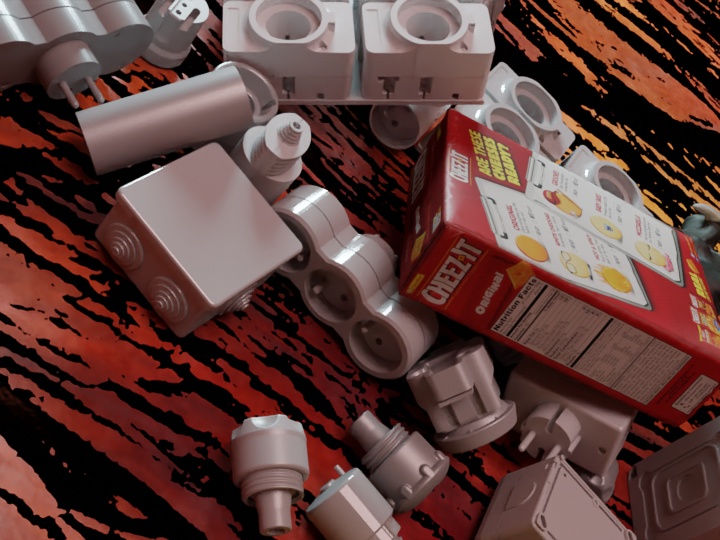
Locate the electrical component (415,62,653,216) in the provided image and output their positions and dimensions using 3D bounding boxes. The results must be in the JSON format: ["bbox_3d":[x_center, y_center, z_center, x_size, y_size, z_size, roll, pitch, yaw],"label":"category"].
[{"bbox_3d":[0.149,-0.073,0.879,0.186,0.060,0.105,45,43,-3],"label":"electrical component"}]

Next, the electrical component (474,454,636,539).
[{"bbox_3d":[0.126,0.177,0.684,0.096,0.061,0.061,48,42,-12],"label":"electrical component"}]

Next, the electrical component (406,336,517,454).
[{"bbox_3d":[0.067,0.082,0.697,0.078,0.058,0.057,-51,117,-80],"label":"electrical component"}]

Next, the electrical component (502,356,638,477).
[{"bbox_3d":[0.132,0.104,0.722,0.083,0.047,0.076,27,39,21],"label":"electrical component"}]

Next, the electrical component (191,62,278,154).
[{"bbox_3d":[-0.088,-0.107,0.725,0.055,0.047,0.055,21,49,-26],"label":"electrical component"}]

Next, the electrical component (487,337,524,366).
[{"bbox_3d":[0.109,0.036,0.780,0.045,0.045,0.055,-10,68,-42],"label":"electrical component"}]

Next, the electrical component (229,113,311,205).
[{"bbox_3d":[-0.061,-0.070,0.695,0.043,0.081,0.043,21,49,-26],"label":"electrical component"}]

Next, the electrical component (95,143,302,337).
[{"bbox_3d":[-0.098,-0.018,0.651,0.099,0.048,0.100,50,43,3],"label":"electrical component"}]

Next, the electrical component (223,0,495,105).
[{"bbox_3d":[-0.004,-0.178,0.774,0.186,0.060,0.105,-1,56,-6],"label":"electrical component"}]

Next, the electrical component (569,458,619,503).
[{"bbox_3d":[0.166,0.137,0.759,0.035,0.035,0.061,42,41,-6],"label":"electrical component"}]

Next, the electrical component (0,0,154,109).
[{"bbox_3d":[-0.184,-0.131,0.662,0.138,0.052,0.073,-23,76,-45],"label":"electrical component"}]

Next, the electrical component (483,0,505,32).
[{"bbox_3d":[0.098,-0.233,0.945,0.042,0.081,0.063,29,70,12],"label":"electrical component"}]

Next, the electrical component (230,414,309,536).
[{"bbox_3d":[-0.049,0.115,0.598,0.043,0.043,0.062,13,54,-32],"label":"electrical component"}]

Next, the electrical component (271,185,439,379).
[{"bbox_3d":[0.000,0.000,0.713,0.138,0.052,0.074,48,43,1],"label":"electrical component"}]

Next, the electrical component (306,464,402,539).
[{"bbox_3d":[0.004,0.150,0.617,0.078,0.040,0.040,49,43,2],"label":"electrical component"}]

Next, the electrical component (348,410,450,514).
[{"bbox_3d":[0.020,0.113,0.655,0.062,0.048,0.048,45,43,8],"label":"electrical component"}]

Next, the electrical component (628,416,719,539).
[{"bbox_3d":[0.249,0.159,0.751,0.057,0.113,0.078,21,49,-22],"label":"electrical component"}]

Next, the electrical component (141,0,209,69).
[{"bbox_3d":[-0.129,-0.168,0.737,0.040,0.046,0.040,21,49,-26],"label":"electrical component"}]

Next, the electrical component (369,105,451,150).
[{"bbox_3d":[0.053,-0.140,0.836,0.043,0.079,0.077,45,43,-5],"label":"electrical component"}]
